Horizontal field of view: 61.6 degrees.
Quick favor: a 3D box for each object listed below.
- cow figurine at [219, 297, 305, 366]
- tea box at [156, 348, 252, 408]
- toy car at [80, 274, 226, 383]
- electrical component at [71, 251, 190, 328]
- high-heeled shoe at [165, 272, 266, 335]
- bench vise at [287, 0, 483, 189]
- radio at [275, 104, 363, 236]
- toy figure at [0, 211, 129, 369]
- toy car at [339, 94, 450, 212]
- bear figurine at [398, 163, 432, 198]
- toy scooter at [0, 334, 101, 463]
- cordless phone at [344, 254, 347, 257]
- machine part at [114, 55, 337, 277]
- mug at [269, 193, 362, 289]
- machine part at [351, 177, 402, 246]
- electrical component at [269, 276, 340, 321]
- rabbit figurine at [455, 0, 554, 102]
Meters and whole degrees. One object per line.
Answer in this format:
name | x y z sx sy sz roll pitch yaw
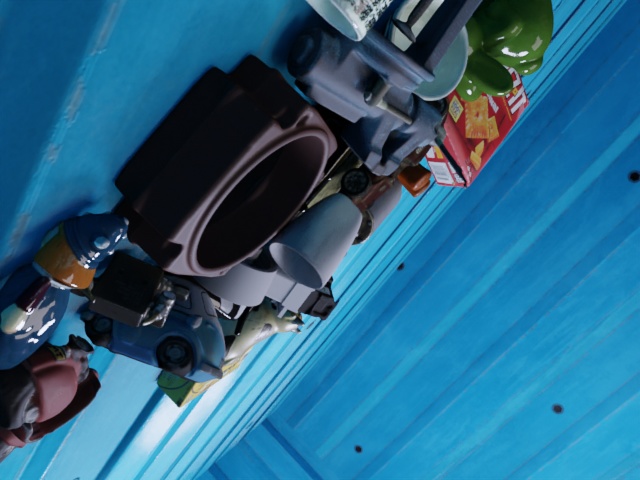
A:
cow figurine | -0.112 0.140 0.919 0.195 0.127 0.085 -38 167 -25
tea box | -0.205 0.222 0.991 0.098 0.068 0.169 -55 163 28
toy car | -0.170 0.092 0.597 0.109 0.162 0.103 93 18 -69
electrical component | -0.183 0.048 0.518 0.045 0.102 0.078 -54 -170 44
high-heeled shoe | -0.128 0.041 0.747 0.248 0.086 0.145 62 41 -60
bench vise | 0.093 -0.183 0.532 0.223 0.129 0.240 25 114 -31
radio | 0.010 -0.105 0.700 0.229 0.073 0.131 -50 166 12
toy figure | -0.218 0.033 0.434 0.154 0.064 0.057 -51 130 -2
toy car | 0.103 -0.110 0.703 0.202 0.053 0.089 -44 163 -2
bear figurine | 0.192 -0.186 0.922 0.196 0.132 0.120 -41 170 2
toy scooter | -0.280 0.152 0.555 0.135 0.075 0.183 -30 162 -50
cordless phone | 0.008 -0.052 0.871 0.146 0.089 0.184 -21 132 -61
machine part | -0.082 -0.059 0.528 0.201 0.087 0.201 -47 165 4
mug | -0.001 -0.002 0.662 0.107 0.081 0.109 -48 -174 -22
machine part | 0.073 -0.056 0.847 0.079 0.079 0.243 -55 175 31
electrical component | -0.037 0.063 0.912 0.058 0.115 0.134 -52 -151 24
rabbit figurine | 0.214 -0.270 0.729 0.170 0.159 0.121 -13 -169 -17
